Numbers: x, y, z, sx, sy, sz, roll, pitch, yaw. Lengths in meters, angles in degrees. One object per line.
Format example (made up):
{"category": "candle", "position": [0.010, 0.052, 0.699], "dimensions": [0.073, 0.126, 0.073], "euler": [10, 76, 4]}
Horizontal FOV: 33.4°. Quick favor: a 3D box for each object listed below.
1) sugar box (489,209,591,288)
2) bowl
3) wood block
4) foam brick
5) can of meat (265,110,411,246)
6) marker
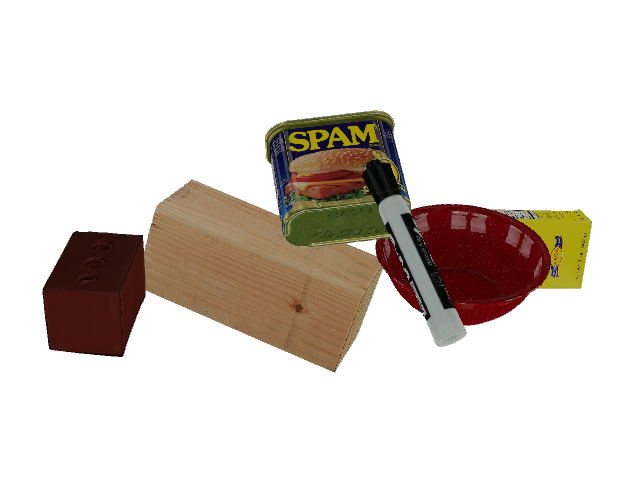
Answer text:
{"category": "sugar box", "position": [0.234, 0.011, 1.298], "dimensions": [0.176, 0.093, 0.048], "euler": [-1, 22, -10]}
{"category": "bowl", "position": [0.130, 0.030, 0.998], "dimensions": [0.162, 0.055, 0.162], "euler": [1, 35, -1]}
{"category": "wood block", "position": [-0.056, 0.031, 1.009], "dimensions": [0.206, 0.091, 0.090], "euler": [23, 25, 8]}
{"category": "foam brick", "position": [-0.154, 0.036, 0.736], "dimensions": [0.053, 0.051, 0.078], "euler": [4, 31, 1]}
{"category": "can of meat", "position": [0.014, -0.046, 0.813], "dimensions": [0.102, 0.084, 0.057], "euler": [-7, -33, -5]}
{"category": "marker", "position": [0.053, 0.004, 0.624], "dimensions": [0.020, 0.121, 0.020], "euler": [-19, -22, -8]}
